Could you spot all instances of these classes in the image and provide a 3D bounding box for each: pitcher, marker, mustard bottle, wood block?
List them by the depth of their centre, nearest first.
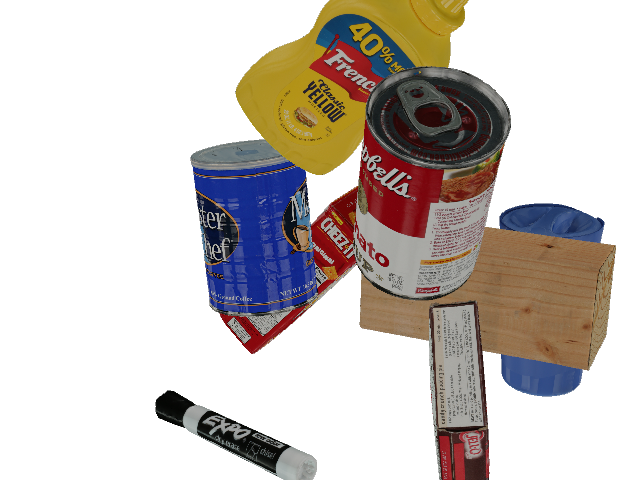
[{"bbox_3d":[-0.053,0.114,0.627,0.121,0.020,0.020,17,10,37],"label":"marker"},{"bbox_3d":[0.032,-0.126,0.742,0.192,0.096,0.058,-33,18,39],"label":"mustard bottle"},{"bbox_3d":[0.147,0.041,0.951,0.206,0.090,0.090,9,18,22],"label":"wood block"},{"bbox_3d":[0.291,0.082,1.416,0.149,0.243,0.145,4,21,12],"label":"pitcher"}]

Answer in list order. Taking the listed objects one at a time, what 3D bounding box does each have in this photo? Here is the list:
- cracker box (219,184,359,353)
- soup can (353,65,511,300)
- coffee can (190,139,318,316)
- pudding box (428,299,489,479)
[{"bbox_3d":[-0.004,0.023,1.260,0.214,0.072,0.164,-43,-3,30],"label":"cracker box"},{"bbox_3d":[0.052,-0.026,0.533,0.068,0.068,0.102,0,-41,-3],"label":"soup can"},{"bbox_3d":[-0.059,-0.014,0.970,0.103,0.140,0.103,-5,15,1],"label":"coffee can"},{"bbox_3d":[0.098,0.113,0.755,0.039,0.113,0.090,-4,-44,4],"label":"pudding box"}]
